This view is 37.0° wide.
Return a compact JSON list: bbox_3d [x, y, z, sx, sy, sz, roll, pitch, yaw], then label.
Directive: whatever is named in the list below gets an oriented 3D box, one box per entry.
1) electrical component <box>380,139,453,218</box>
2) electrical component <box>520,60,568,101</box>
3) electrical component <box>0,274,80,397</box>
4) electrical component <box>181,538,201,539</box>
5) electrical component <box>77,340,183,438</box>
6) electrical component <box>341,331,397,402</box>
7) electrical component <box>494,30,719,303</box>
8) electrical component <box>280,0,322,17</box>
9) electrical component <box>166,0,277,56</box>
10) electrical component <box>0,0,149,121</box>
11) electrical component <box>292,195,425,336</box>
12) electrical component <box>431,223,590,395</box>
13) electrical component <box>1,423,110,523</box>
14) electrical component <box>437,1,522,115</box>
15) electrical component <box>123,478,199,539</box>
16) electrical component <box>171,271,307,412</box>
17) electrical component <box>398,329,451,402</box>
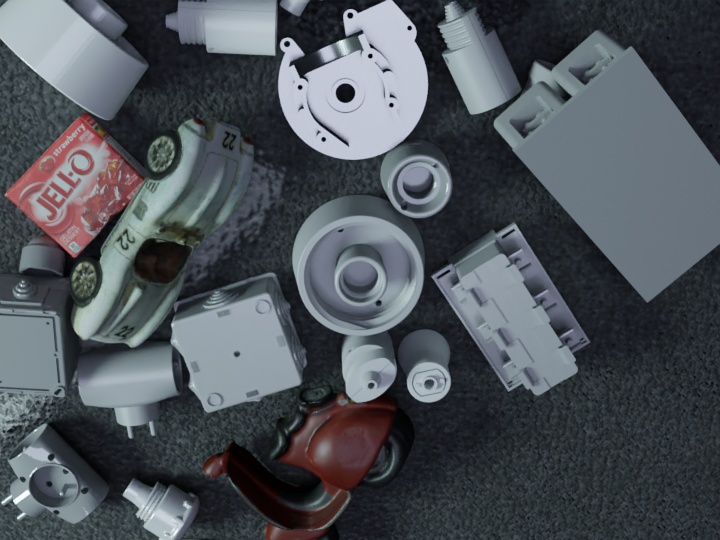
[{"bbox_3d":[0.045,-0.070,0.835,0.055,0.047,0.055,-1,108,-2],"label":"electrical component"},{"bbox_3d":[0.142,-0.132,0.823,0.040,0.040,0.046,21,112,-8],"label":"electrical component"},{"bbox_3d":[-0.257,0.043,0.845,0.062,0.061,0.096,4,121,-2],"label":"electrical component"},{"bbox_3d":[-0.151,0.274,0.934,0.095,0.053,0.059,3,108,-3],"label":"electrical component"},{"bbox_3d":[-0.185,0.102,0.883,0.077,0.043,0.079,-7,108,0],"label":"electrical component"},{"bbox_3d":[0.007,0.076,0.862,0.043,0.081,0.043,-1,108,-2],"label":"electrical component"},{"bbox_3d":[0.198,-0.077,0.809,0.105,0.060,0.186,-41,121,11],"label":"electrical component"},{"bbox_3d":[-0.036,-0.217,0.787,0.043,0.043,0.062,29,106,-11],"label":"electrical component"},{"bbox_3d":[-0.102,-0.182,0.795,0.081,0.043,0.043,2,108,-3],"label":"electrical component"},{"bbox_3d":[-0.201,-0.165,0.767,0.108,0.108,0.060,41,96,-13],"label":"electrical component"},{"bbox_3d":[0.000,0.000,0.848,0.108,0.060,0.108,-1,108,-2],"label":"electrical component"},{"bbox_3d":[0.124,0.035,0.863,0.079,0.063,0.121,-32,106,8],"label":"electrical component"},{"bbox_3d":[-0.266,0.181,0.906,0.079,0.044,0.077,-37,105,10],"label":"electrical component"},{"bbox_3d":[0.085,-0.163,0.808,0.043,0.043,0.081,-26,107,6],"label":"electrical component"},{"bbox_3d":[-0.172,0.201,0.916,0.062,0.048,0.048,34,104,-5],"label":"electrical component"},{"bbox_3d":[-0.098,0.060,0.870,0.100,0.048,0.099,-17,108,3],"label":"electrical component"},{"bbox_3d":[0.054,0.080,0.873,0.044,0.065,0.044,0,108,-1],"label":"electrical component"}]
